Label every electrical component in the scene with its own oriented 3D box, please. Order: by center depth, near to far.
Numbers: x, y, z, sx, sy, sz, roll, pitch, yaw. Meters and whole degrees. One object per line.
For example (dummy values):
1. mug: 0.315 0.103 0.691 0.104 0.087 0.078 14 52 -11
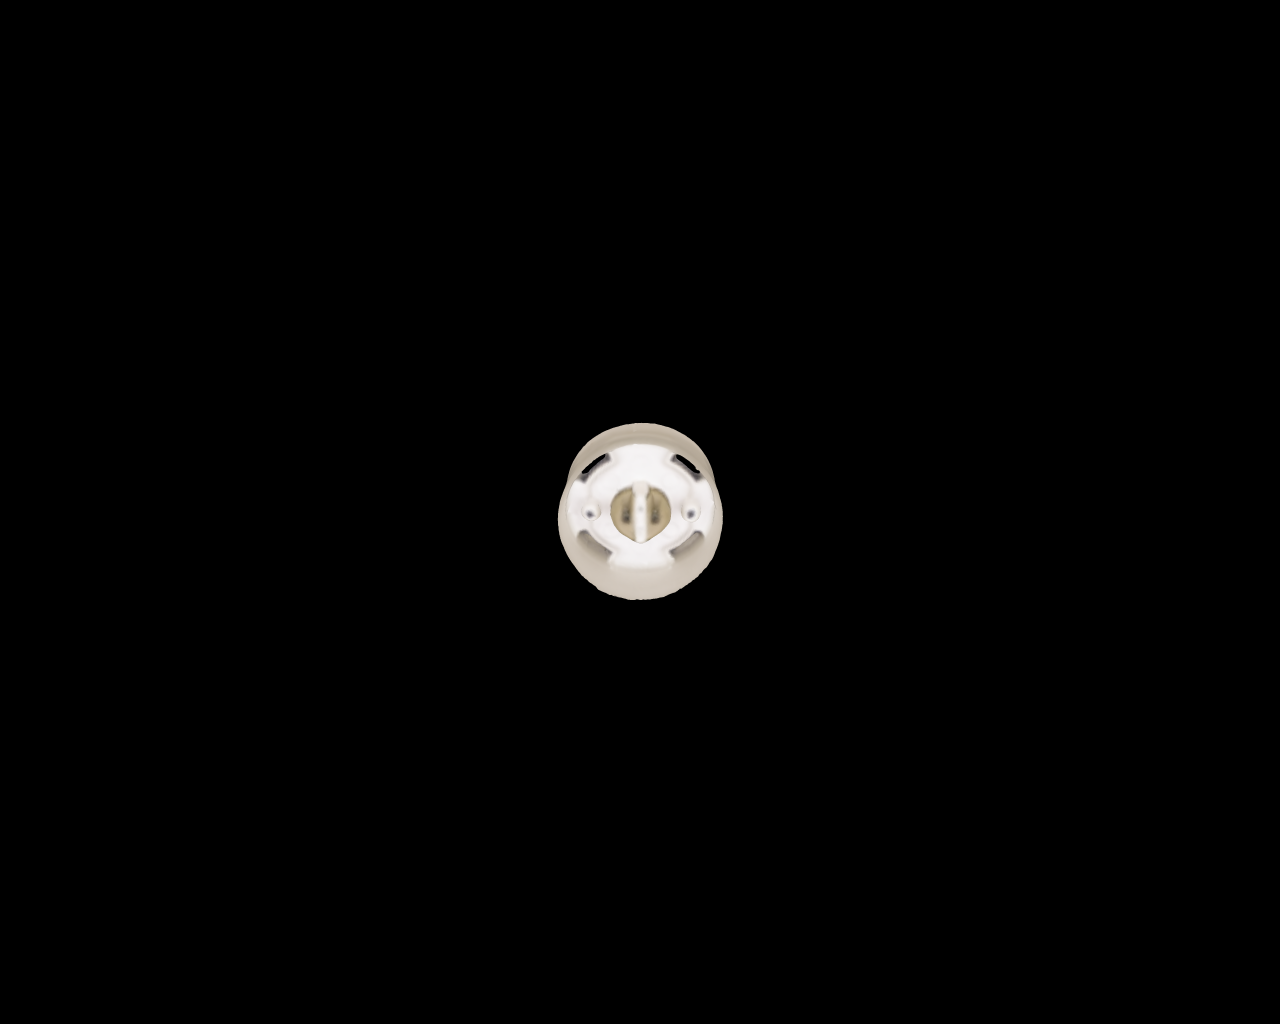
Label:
1. electrical component: 0.001 -0.003 0.650 0.099 0.099 0.064 0 34 0
